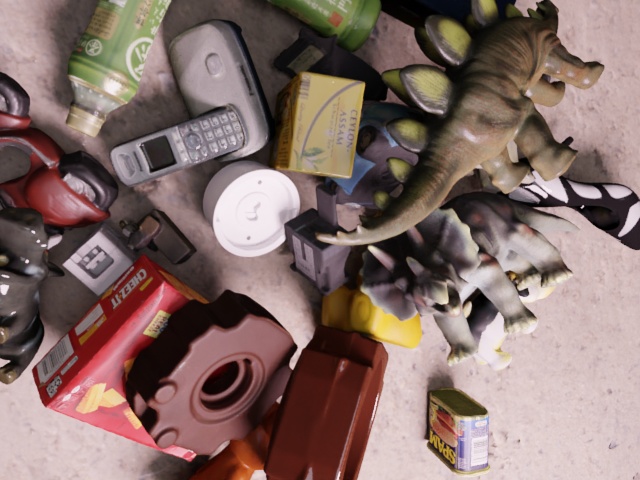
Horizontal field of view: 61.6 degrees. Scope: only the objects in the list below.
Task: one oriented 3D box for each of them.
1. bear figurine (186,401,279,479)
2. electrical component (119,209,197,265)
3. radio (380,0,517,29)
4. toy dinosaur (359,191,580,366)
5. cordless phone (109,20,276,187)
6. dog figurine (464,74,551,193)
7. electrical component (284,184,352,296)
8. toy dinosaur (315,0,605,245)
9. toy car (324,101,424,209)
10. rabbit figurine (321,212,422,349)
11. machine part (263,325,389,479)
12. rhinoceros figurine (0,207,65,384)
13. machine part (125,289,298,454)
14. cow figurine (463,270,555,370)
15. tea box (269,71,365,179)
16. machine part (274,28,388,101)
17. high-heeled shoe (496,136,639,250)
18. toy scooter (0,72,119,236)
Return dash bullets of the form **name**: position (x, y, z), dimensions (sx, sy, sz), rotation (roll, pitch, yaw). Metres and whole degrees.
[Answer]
- **bear figurine**: position (-0.091, 0.289, 0.668), dimensions (0.196, 0.120, 0.131), rotation (-46, 112, -11)
- **electrical component**: position (-0.181, -0.002, 0.602), dimensions (0.045, 0.102, 0.078), rotation (-39, 98, -4)
- **radio**: position (0.135, -0.337, 0.657), dimensions (0.229, 0.073, 0.131), rotation (20, 92, -21)
- **toy dinosaur**: position (0.189, 0.006, 0.648), dimensions (0.405, 0.131, 0.192), rotation (-33, 88, -46)
- **cordless phone**: position (-0.154, -0.146, 0.594), dimensions (0.184, 0.089, 0.146), rotation (-22, 105, -6)
- **dog figurine**: position (0.204, -0.172, 0.701), dimensions (0.172, 0.121, 0.190), rotation (12, 82, -24)
- **electrical component**: position (-0.001, -0.002, 0.626), dimensions (0.048, 0.075, 0.119), rotation (-32, 141, -28)
- **toy dinosaur**: position (0.162, -0.137, 0.557), dimensions (0.198, 0.105, 0.471), rotation (38, 60, -8)
- **toy car**: position (0.063, -0.111, 0.650), dimensions (0.109, 0.161, 0.103), rotation (2, 57, -34)
- **rabbit figurine**: position (0.100, 0.047, 0.689), dimensions (0.162, 0.122, 0.173), rotation (14, 76, -18)
- **machine part**: position (0.012, 0.209, 0.628), dimensions (0.087, 0.200, 0.201), rotation (13, 75, 15)
- **rhinoceros figurine**: position (-0.311, 0.056, 0.546), dimensions (0.073, 0.112, 0.190), rotation (25, 122, 6)
- **machine part**: position (-0.105, 0.141, 0.560), dimensions (0.179, 0.056, 0.179), rotation (-21, 127, -32)
- **cow figurine**: position (0.259, 0.095, 0.771), dimensions (0.098, 0.068, 0.167), rotation (38, 85, -13)
- **tea box**: position (-0.010, -0.121, 0.592), dimensions (0.068, 0.170, 0.098), rotation (6, 99, -14)
- **machine part**: position (0.019, -0.203, 0.646), dimensions (0.139, 0.084, 0.039), rotation (16, 61, -28)
- **high-heeled shoe**: position (0.366, -0.034, 0.776), dimensions (0.145, 0.086, 0.248), rotation (-45, 104, -3)
- **toy scooter**: position (-0.314, -0.067, 0.558), dimensions (0.135, 0.075, 0.183), rotation (-41, 111, 1)
